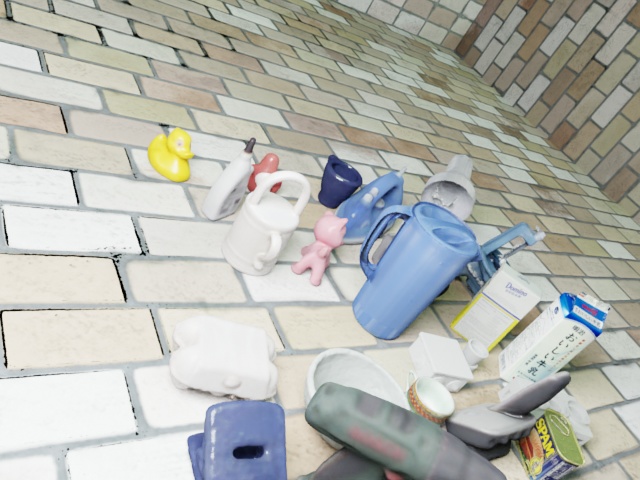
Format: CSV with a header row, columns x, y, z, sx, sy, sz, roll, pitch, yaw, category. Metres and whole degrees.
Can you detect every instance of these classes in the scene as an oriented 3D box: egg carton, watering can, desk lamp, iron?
x,y,z,sx,sy,sz,roll,pitch,yaw,category
-0.128,0.163,0.774,0.151,0.069,0.107,17,35,-24,egg carton
-0.089,-0.045,0.973,0.101,0.194,0.172,-3,46,-44,watering can
0.286,-0.096,1.363,0.118,0.213,0.203,32,31,-2,desk lamp
0.116,-0.084,1.263,0.118,0.141,0.259,39,32,9,iron

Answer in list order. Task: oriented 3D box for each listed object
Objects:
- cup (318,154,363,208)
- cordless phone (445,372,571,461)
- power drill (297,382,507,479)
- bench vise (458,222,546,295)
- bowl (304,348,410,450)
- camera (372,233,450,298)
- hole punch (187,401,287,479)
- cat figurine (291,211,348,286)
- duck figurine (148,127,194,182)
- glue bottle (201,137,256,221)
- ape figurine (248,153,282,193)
x,y,z,sx,sy,sz,roll,pitch,yaw,category
0.030,-0.128,1.291,0.092,0.095,0.117,6,41,-37,cup
0.302,0.265,0.910,0.148,0.185,0.094,-1,45,-43,cordless phone
0.067,0.272,0.667,0.229,0.208,0.076,34,31,1,power drill
0.374,0.028,1.267,0.207,0.219,0.121,33,31,-1,bench vise
0.042,0.241,0.814,0.168,0.074,0.167,23,33,-16,bowl
0.207,0.050,1.201,0.144,0.100,0.136,5,41,-37,camera
-0.089,0.250,0.669,0.109,0.091,0.101,10,38,-33,hole punch
0.010,0.004,1.069,0.067,0.117,0.128,30,31,-5,cat figurine
-0.275,-0.173,1.084,0.078,0.086,0.104,-12,53,-49,duck figurine
-0.152,-0.113,1.030,0.037,0.173,0.078,42,32,14,glue bottle
-0.110,-0.139,1.181,0.078,0.092,0.076,32,31,-2,ape figurine
